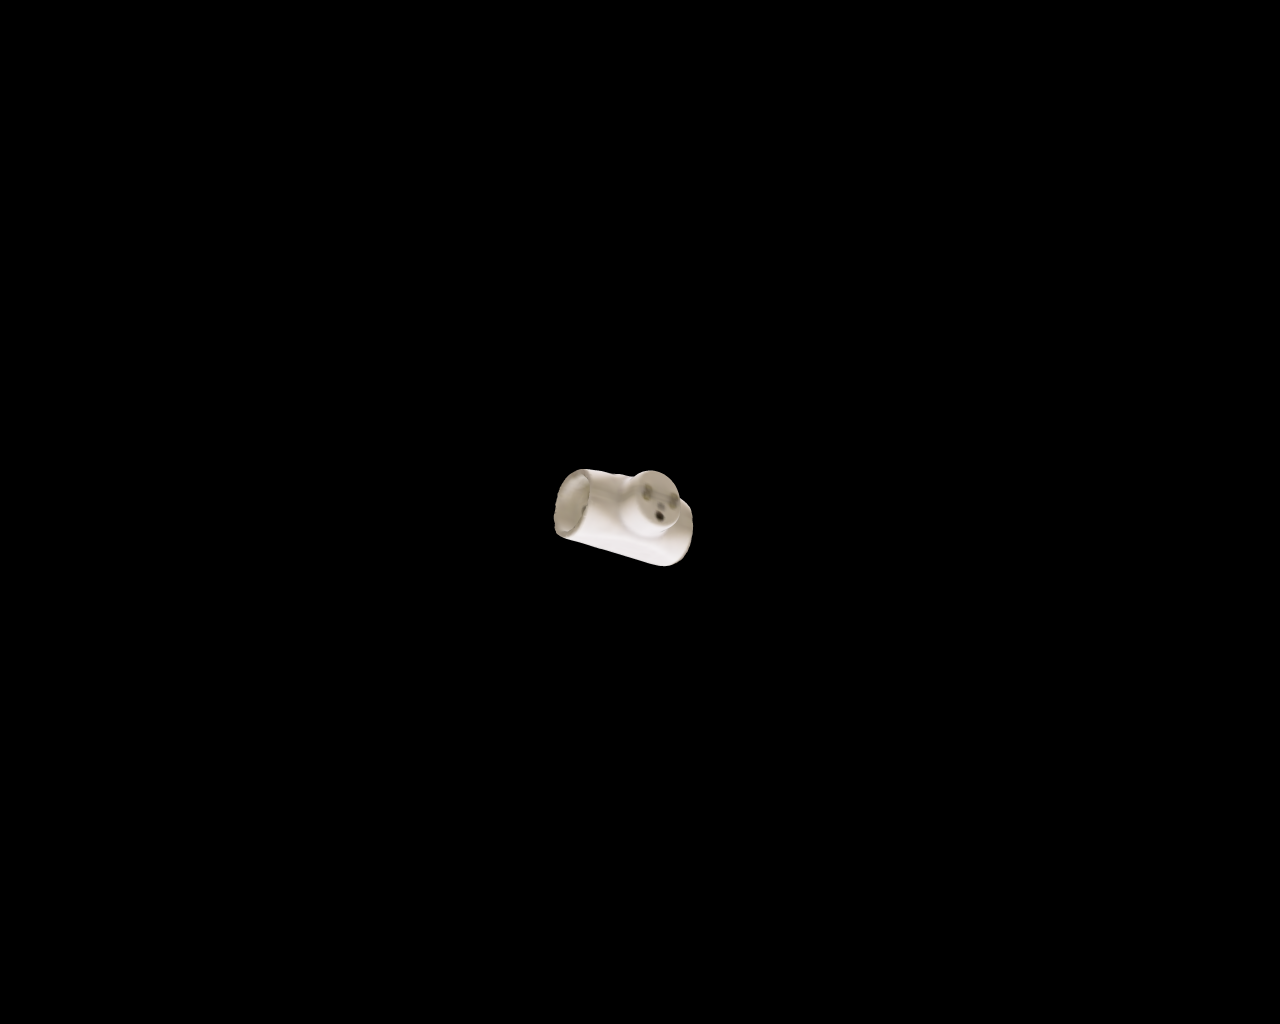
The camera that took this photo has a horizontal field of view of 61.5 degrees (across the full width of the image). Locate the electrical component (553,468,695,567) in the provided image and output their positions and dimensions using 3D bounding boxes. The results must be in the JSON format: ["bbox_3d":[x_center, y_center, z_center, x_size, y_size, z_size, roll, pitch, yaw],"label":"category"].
[{"bbox_3d":[0.001,-0.003,0.650,0.077,0.044,0.079,18,-32,-31],"label":"electrical component"}]
